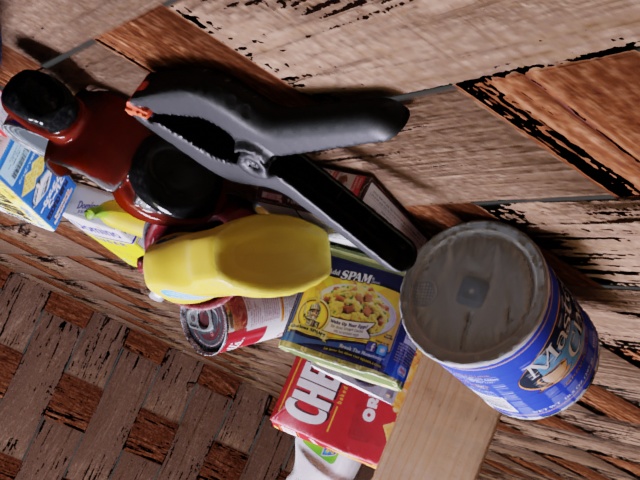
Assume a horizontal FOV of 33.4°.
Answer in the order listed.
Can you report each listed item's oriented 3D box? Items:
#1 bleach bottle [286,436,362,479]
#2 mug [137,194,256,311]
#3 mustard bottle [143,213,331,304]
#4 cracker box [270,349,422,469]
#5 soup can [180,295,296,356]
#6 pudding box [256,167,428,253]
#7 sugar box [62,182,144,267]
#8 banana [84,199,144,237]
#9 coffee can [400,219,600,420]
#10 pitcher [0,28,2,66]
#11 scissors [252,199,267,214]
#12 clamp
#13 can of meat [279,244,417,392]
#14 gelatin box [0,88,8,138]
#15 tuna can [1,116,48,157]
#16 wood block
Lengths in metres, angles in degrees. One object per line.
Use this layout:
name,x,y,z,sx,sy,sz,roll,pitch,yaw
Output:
bleach bottle,0.016,0.206,1.223,0.103,0.251,0.068,14,165,37
mug,-0.103,0.009,0.926,0.117,0.093,0.081,-15,-173,21
mustard bottle,-0.079,0.018,0.805,0.096,0.058,0.192,-3,177,-32
cracker box,0.076,0.160,1.128,0.214,0.164,0.072,21,166,7
soup can,-0.071,0.065,1.000,0.102,0.068,0.069,-11,-164,-43
pudding box,0.017,-0.017,0.789,0.090,0.039,0.113,13,166,32
sugar box,-0.226,-0.007,1.256,0.093,0.048,0.176,17,167,27
banana,-0.150,-0.001,1.116,0.197,0.037,0.069,21,-149,-14
coffee can,0.130,0.060,0.751,0.103,0.103,0.140,15,165,34
pitcher,-0.287,-0.102,0.755,0.145,0.149,0.243,26,171,-11
scissors,-0.006,0.001,0.957,0.096,0.016,0.201,23,167,12
clamp,-0.028,-0.053,0.677,0.210,0.036,0.164,19,152,25
can of meat,0.029,0.057,0.793,0.102,0.084,0.057,16,168,23
gelatin box,-0.315,-0.129,0.943,0.073,0.030,0.089,22,168,7
tuna can,-0.231,-0.093,0.929,0.086,0.033,0.086,23,168,5
wood block,0.122,0.181,1.031,0.090,0.206,0.091,20,167,14
